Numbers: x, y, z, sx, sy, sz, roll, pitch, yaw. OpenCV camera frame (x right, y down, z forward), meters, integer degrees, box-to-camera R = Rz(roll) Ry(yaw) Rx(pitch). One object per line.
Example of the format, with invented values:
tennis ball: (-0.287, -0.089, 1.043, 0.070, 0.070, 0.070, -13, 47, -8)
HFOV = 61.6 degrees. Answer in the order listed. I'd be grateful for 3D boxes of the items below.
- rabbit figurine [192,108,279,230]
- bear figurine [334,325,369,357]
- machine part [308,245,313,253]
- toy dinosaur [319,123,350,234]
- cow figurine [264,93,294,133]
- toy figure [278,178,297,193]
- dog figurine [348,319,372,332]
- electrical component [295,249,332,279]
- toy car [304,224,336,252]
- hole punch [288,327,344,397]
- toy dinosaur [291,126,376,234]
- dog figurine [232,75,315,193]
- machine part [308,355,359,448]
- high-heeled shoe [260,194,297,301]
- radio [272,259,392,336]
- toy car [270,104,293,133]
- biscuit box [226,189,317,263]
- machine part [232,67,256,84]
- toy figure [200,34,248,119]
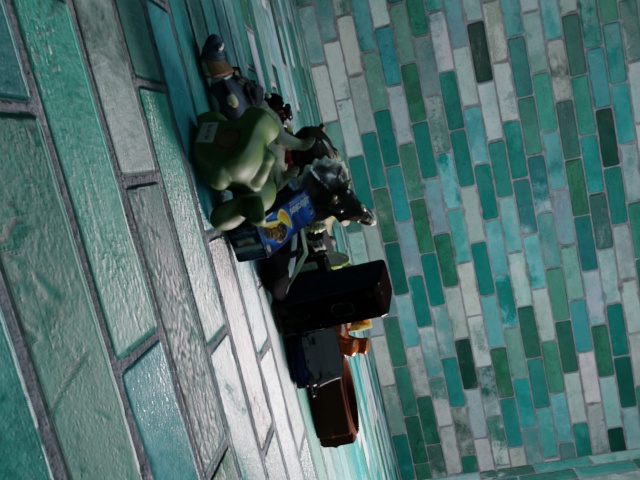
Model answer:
rabbit figurine: (-0.106, -0.090, 0.802, 0.170, 0.121, 0.159, 61, 25, -57)
bear figurine: (0.058, 0.176, 1.319, 0.120, 0.132, 0.195, 22, 77, -63)
machine part: (-0.044, 0.049, 1.316, 0.179, 0.056, 0.179, -12, 91, -82)
toy dinosaur: (-0.001, -0.088, 1.470, 0.199, 0.105, 0.470, -135, -140, -57)
cow figurine: (-0.110, -0.304, 1.326, 0.167, 0.068, 0.098, -97, 166, -57)
toy figure: (-0.067, -0.111, 1.264, 0.180, 0.089, 0.082, -31, 117, -85)
dog figurine: (0.043, 0.148, 1.446, 0.191, 0.108, 0.219, -9, 88, -38)
electrical component: (-0.024, 0.095, 1.165, 0.058, 0.115, 0.134, -71, 149, -68)
toy car: (-0.003, -0.004, 1.291, 0.201, 0.056, 0.073, 65, 23, -52)
hole punch: (-0.024, 0.244, 1.112, 0.115, 0.092, 0.142, -2, 82, -52)
toy dinosaur: (-0.007, -0.162, 1.133, 0.192, 0.131, 0.405, 73, -2, -53)
dog figurine: (-0.130, -0.188, 1.003, 0.190, 0.121, 0.172, 35, 68, -30)
machine part: (0.035, 0.375, 1.287, 0.201, 0.087, 0.201, 17, 62, -80)
high-heeled shoe: (-0.075, 0.005, 1.071, 0.249, 0.086, 0.145, -77, 157, -63)
radio: (0.025, 0.114, 1.064, 0.131, 0.230, 0.073, -70, 144, -69)
toy car: (-0.108, -0.250, 1.181, 0.202, 0.089, 0.053, -88, 165, -56)
biscuit box: (-0.076, -0.030, 0.915, 0.203, 0.063, 0.059, -45, 119, -58)
machine part: (-0.160, -0.309, 1.087, 0.139, 0.039, 0.084, -64, 133, -75)
toy figure: (-0.163, -0.262, 0.899, 0.058, 0.064, 0.154, -38, 118, -39)
